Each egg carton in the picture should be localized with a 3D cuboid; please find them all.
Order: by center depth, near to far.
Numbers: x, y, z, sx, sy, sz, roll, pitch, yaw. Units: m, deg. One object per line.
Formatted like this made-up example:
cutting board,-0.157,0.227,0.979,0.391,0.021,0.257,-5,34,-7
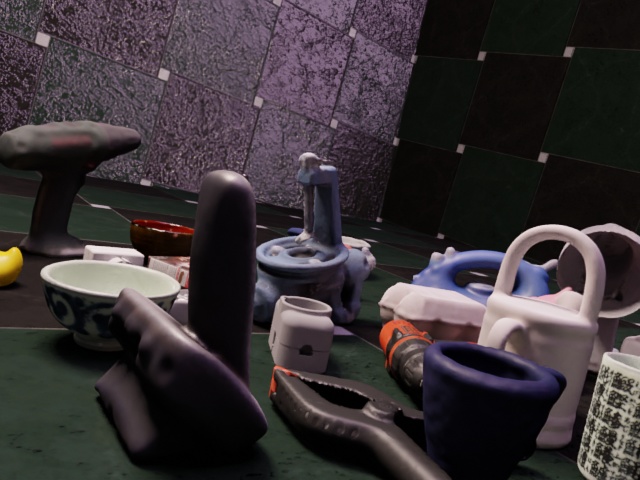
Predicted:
egg carton,0.161,0.108,0.802,0.151,0.069,0.107,10,6,-19

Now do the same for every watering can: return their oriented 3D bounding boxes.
watering can,0.206,0.081,0.541,0.100,0.194,0.173,14,7,20

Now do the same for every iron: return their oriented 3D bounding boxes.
iron,0.249,0.077,0.909,0.258,0.141,0.118,12,6,0

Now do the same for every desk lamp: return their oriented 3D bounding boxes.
desk lamp,0.399,0.080,0.825,0.117,0.213,0.204,14,7,24

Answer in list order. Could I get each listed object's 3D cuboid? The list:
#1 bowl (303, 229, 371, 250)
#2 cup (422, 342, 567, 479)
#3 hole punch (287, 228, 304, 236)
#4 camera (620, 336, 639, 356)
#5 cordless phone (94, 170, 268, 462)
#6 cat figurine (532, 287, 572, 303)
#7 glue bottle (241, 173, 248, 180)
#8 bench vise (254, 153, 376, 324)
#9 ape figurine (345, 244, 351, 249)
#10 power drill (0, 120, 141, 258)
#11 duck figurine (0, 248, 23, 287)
bowl,0.022,0.028,1.240,0.167,0.075,0.167,12,6,-1
cup,0.120,0.129,0.403,0.118,0.095,0.091,9,7,-27
hole punch,-0.011,0.027,1.109,0.101,0.091,0.108,7,8,-36
camera,0.472,0.165,0.717,0.144,0.101,0.136,7,7,-34
cordless phone,-0.088,0.040,0.401,0.094,0.185,0.147,6,8,-40
cat figurine,0.304,0.118,0.749,0.067,0.118,0.128,12,6,5
glue bottle,-0.144,-0.027,0.971,0.037,0.173,0.077,6,8,-40
bench vise,-0.003,0.000,0.769,0.121,0.220,0.208,14,7,25
ape figurine,0.035,0.052,0.968,0.076,0.092,0.078,14,7,21
power drill,-0.378,-0.083,0.872,0.075,0.208,0.230,15,7,26
duck figurine,-0.387,0.004,0.638,0.105,0.086,0.077,9,7,-21
